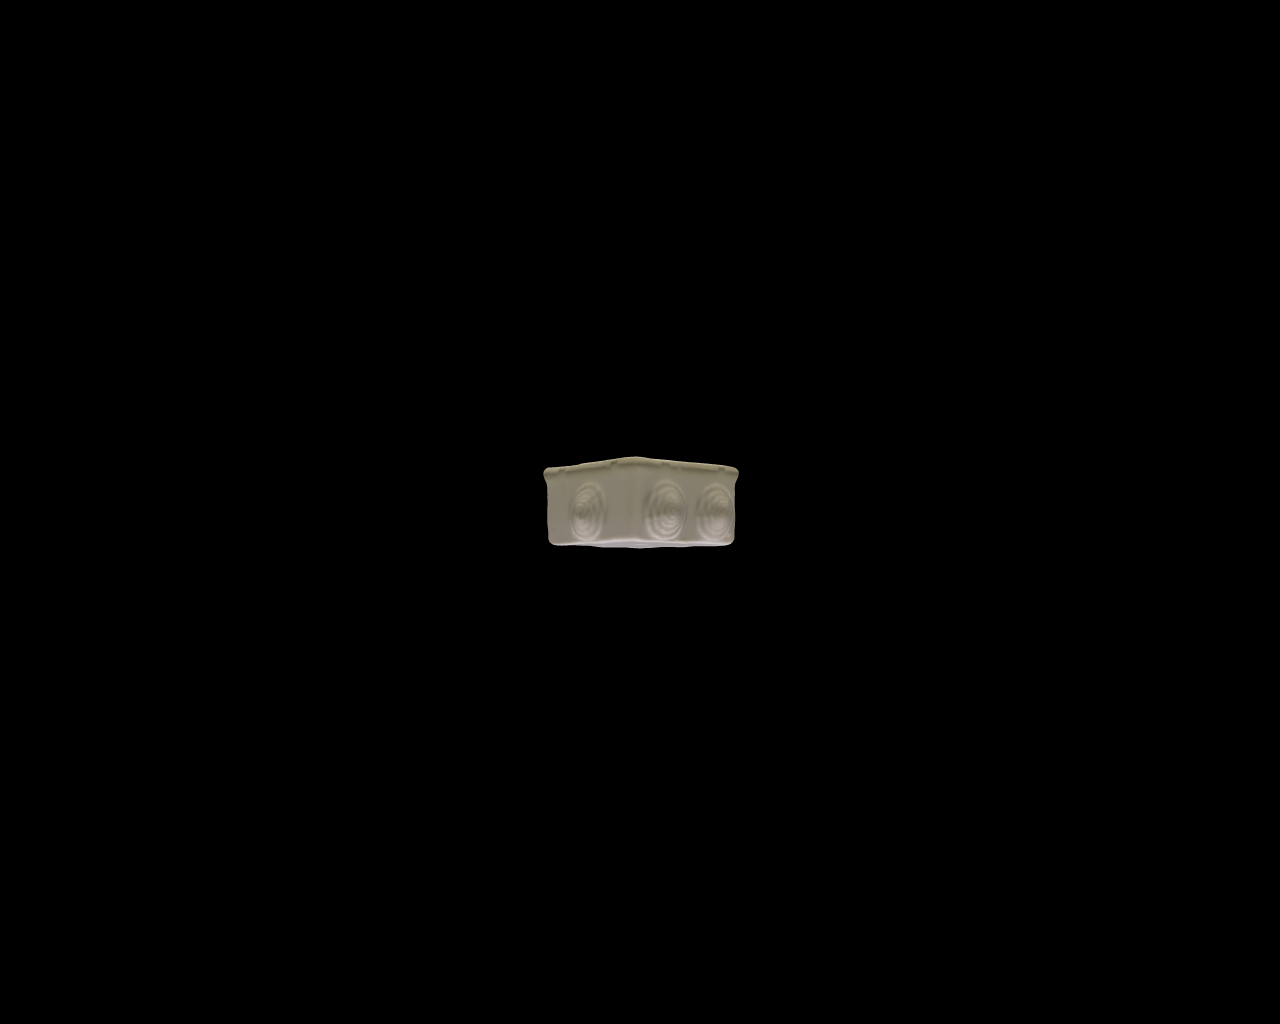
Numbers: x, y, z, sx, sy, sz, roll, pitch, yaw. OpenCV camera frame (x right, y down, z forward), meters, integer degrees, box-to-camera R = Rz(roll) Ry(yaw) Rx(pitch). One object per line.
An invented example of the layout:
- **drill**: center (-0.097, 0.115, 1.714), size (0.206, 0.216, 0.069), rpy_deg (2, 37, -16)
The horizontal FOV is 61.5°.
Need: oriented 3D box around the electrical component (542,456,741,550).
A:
- **electrical component**: center (0.001, -0.003, 0.650), size (0.100, 0.048, 0.099), rpy_deg (4, -6, -43)
